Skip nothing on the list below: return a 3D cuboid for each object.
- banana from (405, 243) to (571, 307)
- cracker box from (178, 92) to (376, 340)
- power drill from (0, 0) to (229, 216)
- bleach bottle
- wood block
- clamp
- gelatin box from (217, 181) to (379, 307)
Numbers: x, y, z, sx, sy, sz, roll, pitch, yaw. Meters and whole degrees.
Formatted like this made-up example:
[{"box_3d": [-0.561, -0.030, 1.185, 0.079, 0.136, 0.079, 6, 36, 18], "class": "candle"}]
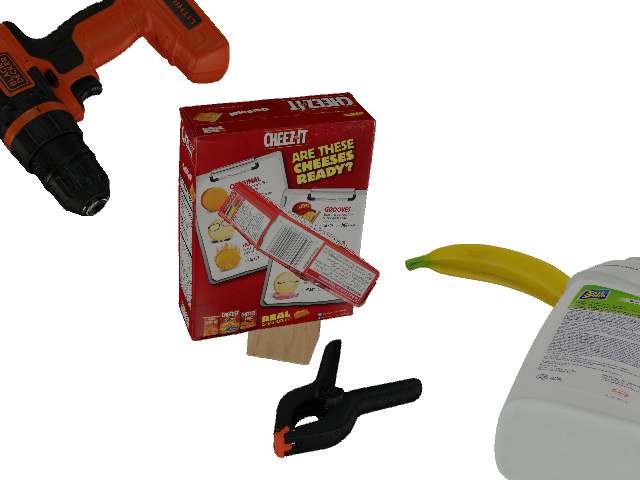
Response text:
[{"box_3d": [0.186, 0.036, 1.069, 0.198, 0.037, 0.069, 13, 39, 35], "class": "banana"}, {"box_3d": [-0.045, -0.022, 0.976, 0.164, 0.214, 0.072, -8, 34, -19], "class": "cracker box"}, {"box_3d": [-0.164, -0.123, 0.813, 0.187, 0.184, 0.057, -32, -15, -29], "class": "power drill"}, {"box_3d": [0.192, 0.074, 0.689, 0.103, 0.068, 0.250, 14, 28, 21], "class": "bleach bottle"}, {"box_3d": [-0.042, 0.051, 1.447, 0.090, 0.206, 0.090, 9, 22, 6], "class": "wood block"}, {"box_3d": [0.007, 0.159, 1.089, 0.171, 0.039, 0.120, -23, 33, -36], "class": "clamp"}, {"box_3d": [-0.014, 0.003, 0.687, 0.089, 0.030, 0.073, 31, 4, -31], "class": "gelatin box"}]
